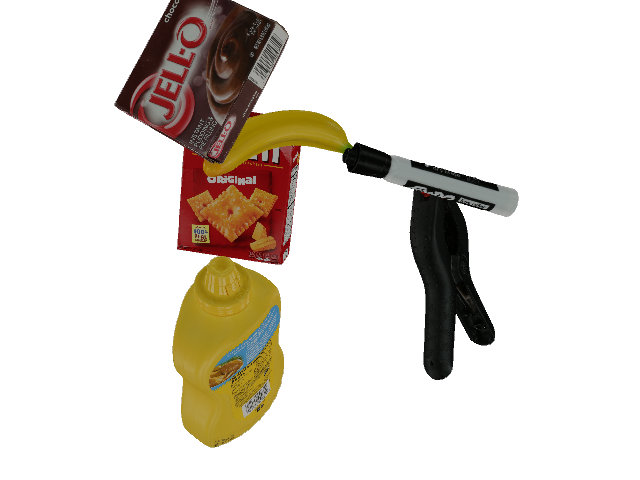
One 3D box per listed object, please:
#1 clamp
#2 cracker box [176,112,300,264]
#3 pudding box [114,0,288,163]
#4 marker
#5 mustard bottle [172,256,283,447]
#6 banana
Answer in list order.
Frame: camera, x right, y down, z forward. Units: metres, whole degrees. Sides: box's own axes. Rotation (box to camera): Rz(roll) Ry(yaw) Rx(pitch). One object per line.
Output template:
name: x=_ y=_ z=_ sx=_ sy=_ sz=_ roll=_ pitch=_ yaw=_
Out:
clamp: x=0.106 y=0.034 z=0.925 sx=0.039 sy=0.171 sz=0.120 roll=-12 pitch=13 yaw=26
cracker box: x=-0.120 y=-0.081 z=1.580 sx=0.164 sy=0.214 sz=0.072 roll=9 pitch=20 yaw=7
pudding box: x=-0.088 y=-0.127 z=0.798 sx=0.090 sy=0.113 sz=0.039 roll=29 pitch=0 yaw=20
marker: x=0.070 y=-0.038 z=0.673 sx=0.121 sy=0.020 sz=0.020 roll=15 pitch=-5 yaw=-21
mustard bottle: x=-0.069 y=0.075 z=0.804 sx=0.058 sy=0.096 sz=0.192 roll=34 pitch=-31 yaw=22
banana: x=-0.044 y=-0.104 z=1.103 sx=0.197 sy=0.037 sz=0.070 roll=-10 pitch=48 yaw=-34
